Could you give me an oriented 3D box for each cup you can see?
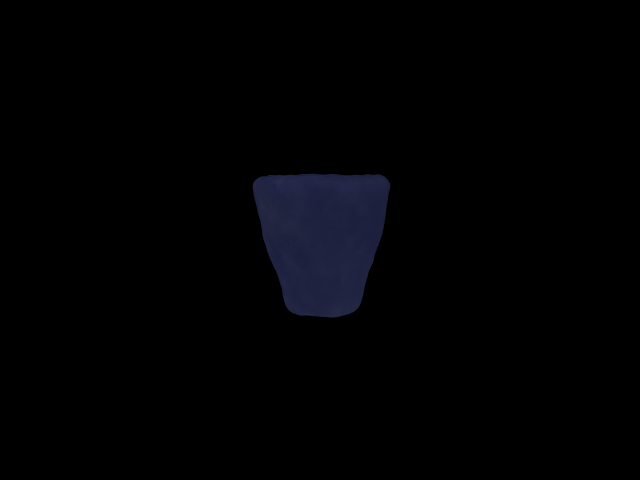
[{"bbox_3d":[0.004,0.001,0.400,0.091,0.095,0.118,1,7,12],"label":"cup"}]
